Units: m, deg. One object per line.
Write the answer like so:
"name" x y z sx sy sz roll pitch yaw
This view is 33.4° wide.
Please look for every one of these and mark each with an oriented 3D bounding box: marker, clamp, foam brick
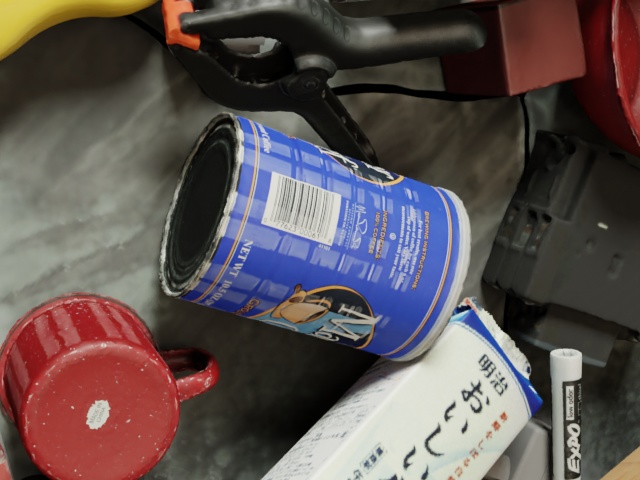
"marker" 0.152 0.128 0.660 0.020 0.020 0.121 -7 102 -20
"clamp" -0.008 -0.087 0.571 0.171 0.039 0.120 8 132 -23
"foam brick" 0.109 -0.114 0.618 0.053 0.078 0.051 -16 104 -17

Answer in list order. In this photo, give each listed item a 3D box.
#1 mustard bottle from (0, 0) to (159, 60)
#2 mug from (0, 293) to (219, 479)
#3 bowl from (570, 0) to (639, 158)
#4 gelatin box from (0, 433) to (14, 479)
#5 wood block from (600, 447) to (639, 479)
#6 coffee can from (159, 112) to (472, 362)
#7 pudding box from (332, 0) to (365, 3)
"mustard bottle" -0.122 -0.156 0.533 0.191 0.058 0.096 -24 101 -15
"mug" -0.111 0.080 0.571 0.117 0.082 0.093 -8 103 -19
"bowl" 0.196 -0.116 0.645 0.161 0.055 0.162 -1 92 -44
"gelatin box" -0.208 0.108 0.568 0.073 0.030 0.089 -15 105 -17
"wood block" 0.267 0.156 0.679 0.205 0.091 0.090 -24 91 -37
"coffee can" -0.004 0.001 0.584 0.140 0.103 0.103 18 94 -23
"pudding box" 0.065 -0.152 0.575 0.090 0.114 0.039 -7 100 -20
